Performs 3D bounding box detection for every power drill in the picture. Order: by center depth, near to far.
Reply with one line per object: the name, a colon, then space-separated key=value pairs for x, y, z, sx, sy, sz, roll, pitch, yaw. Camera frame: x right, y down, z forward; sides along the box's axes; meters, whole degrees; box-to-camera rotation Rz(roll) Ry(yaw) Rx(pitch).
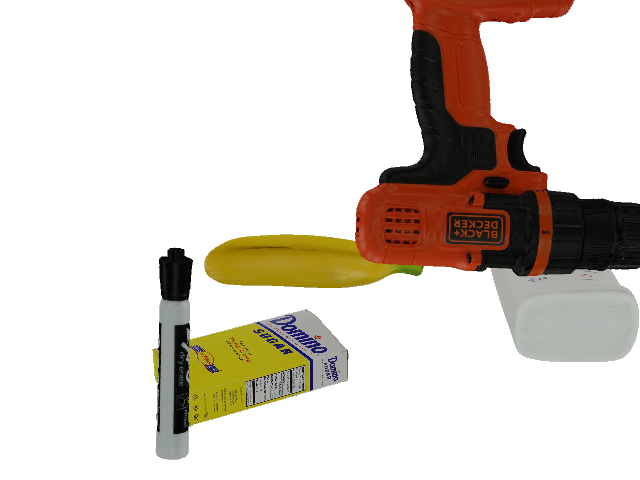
power drill: x=0.115 y=-0.073 z=0.631 sx=0.184 sy=0.187 sz=0.057 roll=2 pitch=-1 yaw=-5

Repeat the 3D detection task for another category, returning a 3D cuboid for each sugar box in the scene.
sugar box: x=-0.070 y=0.124 z=1.072 sx=0.176 sy=0.048 sz=0.093 roll=-16 pitch=32 yaw=-23

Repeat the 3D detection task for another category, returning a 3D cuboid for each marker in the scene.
marker: x=-0.083 y=0.064 z=0.606 sx=0.020 sy=0.121 sz=0.020 roll=3 pitch=10 yaw=-1

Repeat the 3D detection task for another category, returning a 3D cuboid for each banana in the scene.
banana: x=-0.025 y=0.019 z=0.799 sx=0.198 sy=0.037 sz=0.069 roll=1 pitch=-19 yaw=35

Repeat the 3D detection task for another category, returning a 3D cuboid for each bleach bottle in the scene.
bleach bottle: x=0.203 y=0.015 z=0.955 sx=0.102 sy=0.068 sz=0.251 roll=-1 pitch=26 yaw=1
